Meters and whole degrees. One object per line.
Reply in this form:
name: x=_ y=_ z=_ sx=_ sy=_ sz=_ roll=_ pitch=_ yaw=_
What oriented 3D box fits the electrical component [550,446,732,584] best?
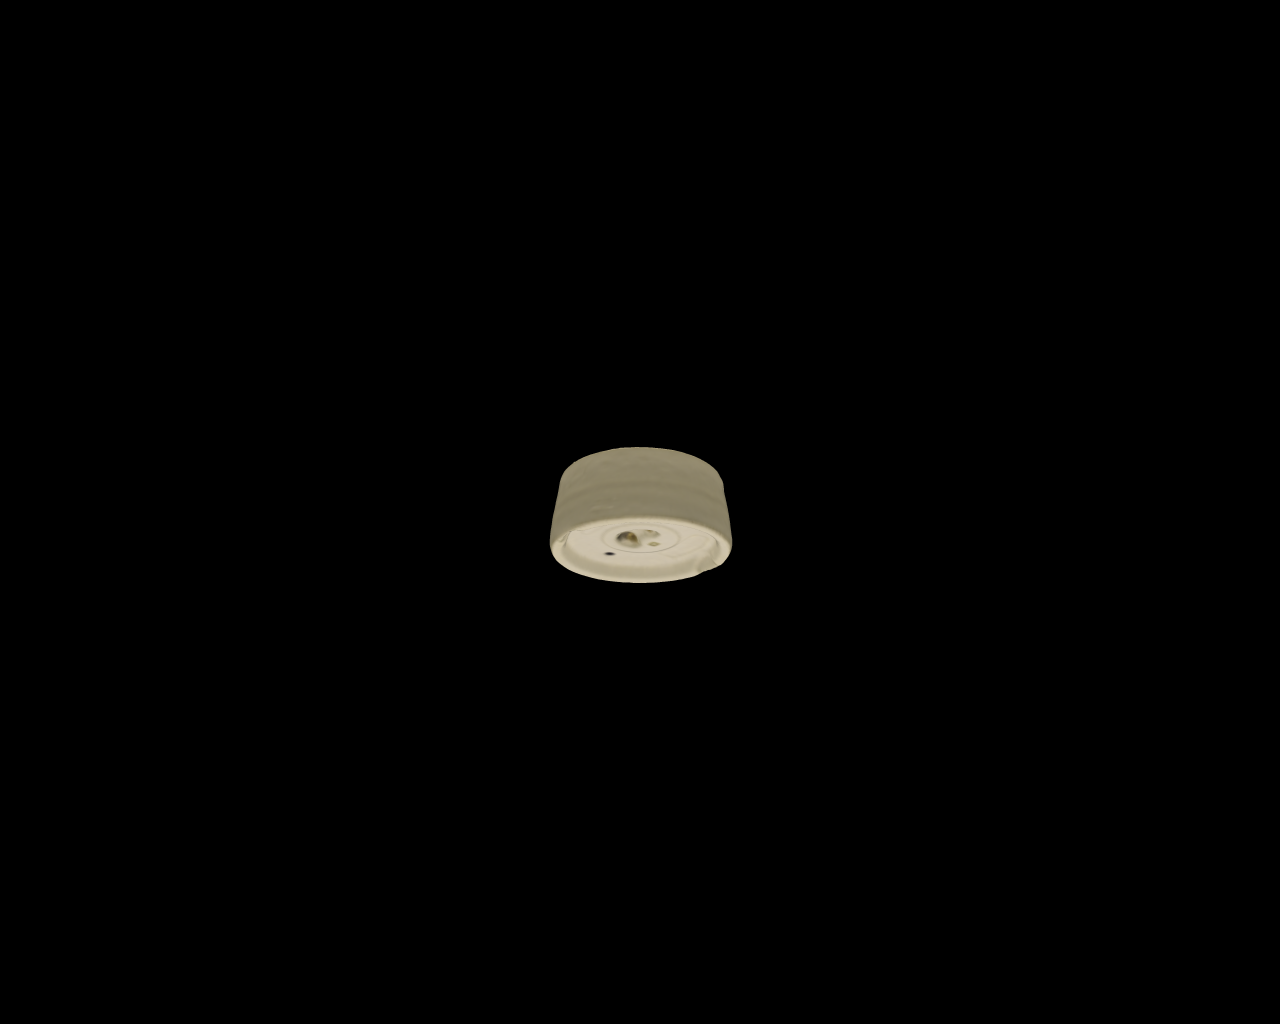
electrical component: x=0.001 y=-0.003 z=0.650 sx=0.108 sy=0.060 sz=0.108 roll=0 pitch=-23 yaw=0
